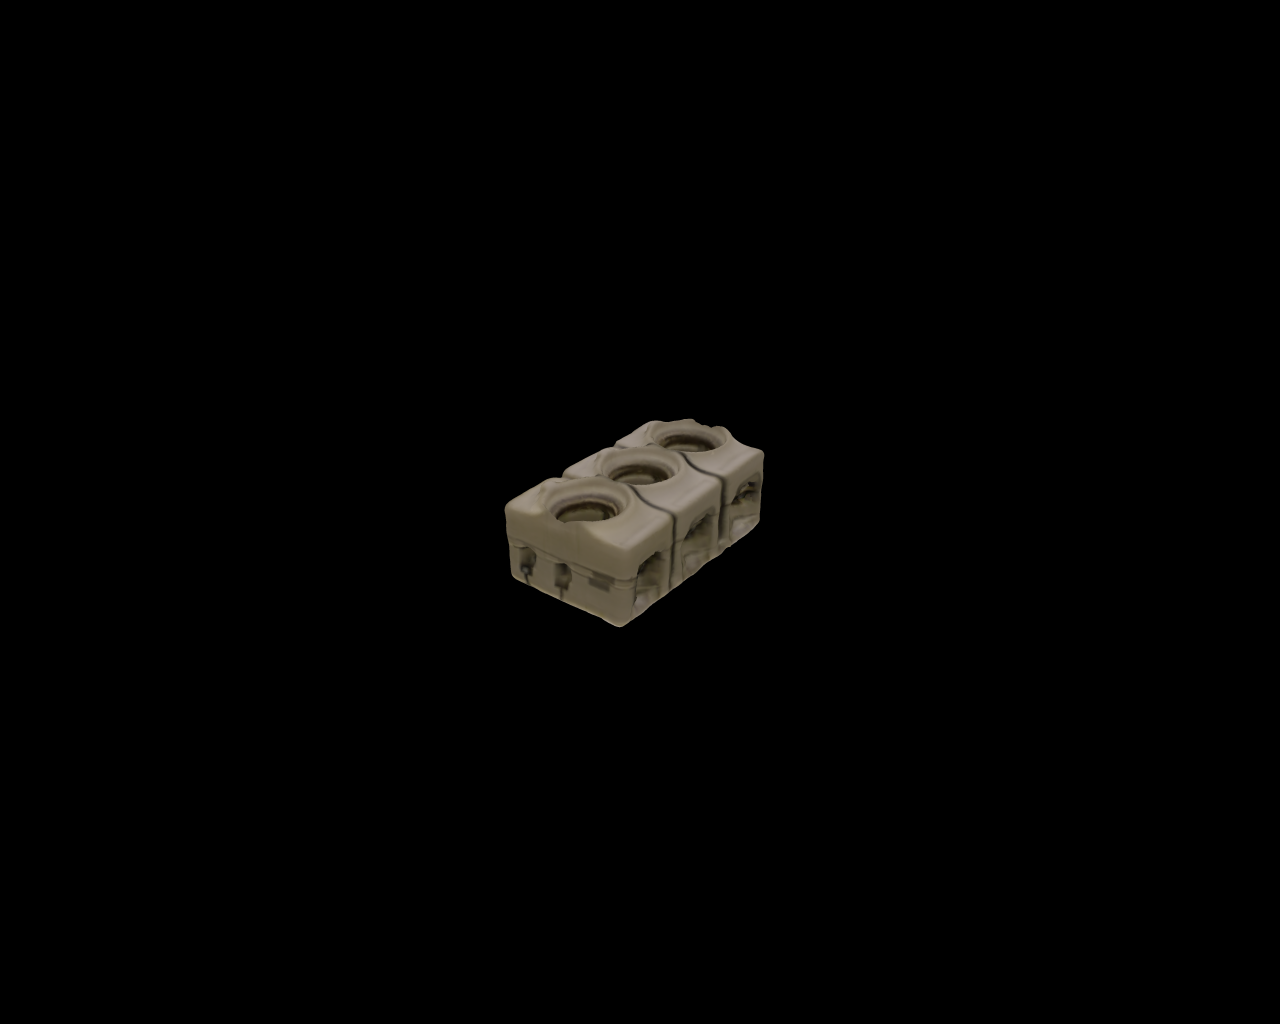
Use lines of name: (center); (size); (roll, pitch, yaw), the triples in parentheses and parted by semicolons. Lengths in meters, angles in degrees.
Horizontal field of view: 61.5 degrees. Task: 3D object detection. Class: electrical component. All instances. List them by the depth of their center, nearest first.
electrical component: (0.001, -0.003, 0.650); (0.089, 0.061, 0.150); (20, 35, 31)
